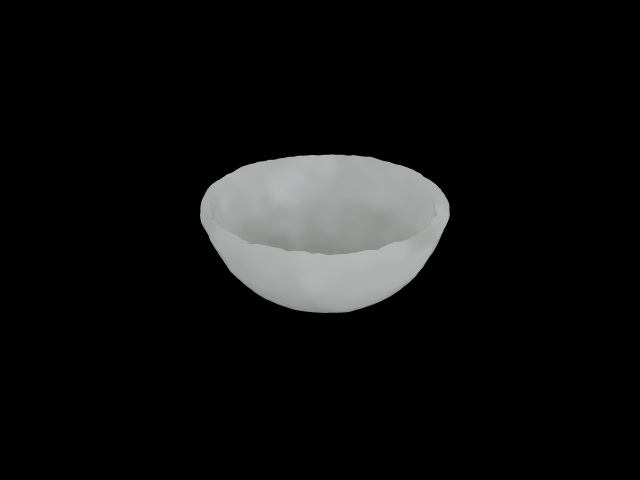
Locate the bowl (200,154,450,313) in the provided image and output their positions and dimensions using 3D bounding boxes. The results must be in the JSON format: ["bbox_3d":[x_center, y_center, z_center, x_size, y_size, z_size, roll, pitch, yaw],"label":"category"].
[{"bbox_3d":[0.004,0.001,0.400,0.167,0.075,0.167,0,29,0],"label":"bowl"}]
